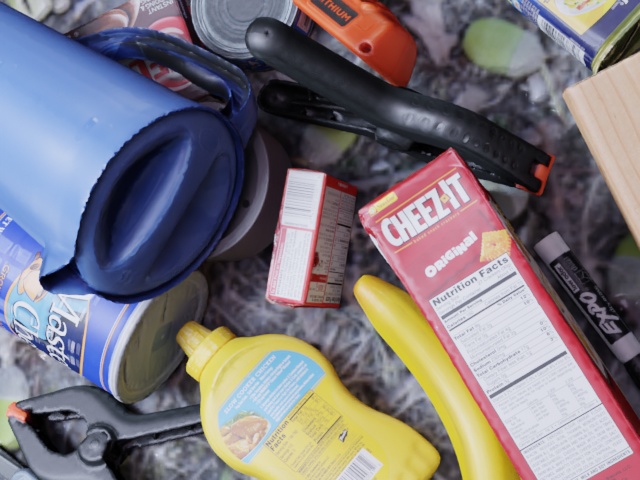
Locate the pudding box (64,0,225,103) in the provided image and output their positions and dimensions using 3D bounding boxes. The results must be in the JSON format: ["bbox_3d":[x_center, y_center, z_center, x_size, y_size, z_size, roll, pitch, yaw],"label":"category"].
[{"bbox_3d":[-0.137,-0.123,0.783,0.114,0.039,0.090,-23,79,15],"label":"pudding box"}]

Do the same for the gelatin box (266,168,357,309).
[{"bbox_3d":[-0.005,0.001,0.713,0.030,0.073,0.089,9,89,19],"label":"gelatin box"}]

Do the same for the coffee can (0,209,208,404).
[{"bbox_3d":[-0.164,0.036,0.745,0.140,0.102,0.103,27,94,18],"label":"coffee can"}]

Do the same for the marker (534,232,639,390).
[{"bbox_3d":[0.179,0.048,0.678,0.020,0.020,0.121,-37,76,11],"label":"marker"}]

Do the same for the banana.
[{"bbox_3d":[0.083,0.107,0.681,0.037,0.069,0.198,-40,62,37],"label":"banana"}]

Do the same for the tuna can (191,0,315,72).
[{"bbox_3d":[-0.048,-0.166,0.761,0.086,0.033,0.086,-2,85,19],"label":"tuna can"}]

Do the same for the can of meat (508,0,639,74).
[{"bbox_3d":[0.180,-0.166,0.677,0.084,0.057,0.102,45,99,18],"label":"can of meat"}]

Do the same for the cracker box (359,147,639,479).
[{"bbox_3d":[0.117,0.064,0.621,0.072,0.164,0.214,-33,77,10],"label":"cracker box"}]

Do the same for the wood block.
[{"bbox_3d":[0.225,-0.013,0.612,0.090,0.090,0.206,-27,89,13],"label":"wood block"}]

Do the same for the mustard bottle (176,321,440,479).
[{"bbox_3d":[-0.021,0.120,0.708,0.192,0.058,0.096,39,79,14],"label":"mustard bottle"}]

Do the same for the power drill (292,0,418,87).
[{"bbox_3d":[0.081,-0.193,0.684,0.188,0.057,0.185,-51,46,7],"label":"power drill"}]

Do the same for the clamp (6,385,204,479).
[{"bbox_3d":[-0.151,0.160,0.754,0.172,0.039,0.120,7,60,21],"label":"clamp"}]

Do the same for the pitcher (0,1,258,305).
[{"bbox_3d":[-0.168,-0.079,0.699,0.243,0.149,0.145,33,113,30],"label":"pitcher"}]

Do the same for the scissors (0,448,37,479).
[{"bbox_3d":[-0.200,0.173,0.791,0.096,0.016,0.202,-43,75,8],"label":"scissors"}]

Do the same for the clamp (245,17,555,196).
[{"bbox_3d":[0.046,-0.078,0.692,0.210,0.164,0.036,22,85,-5],"label":"clamp"}]
